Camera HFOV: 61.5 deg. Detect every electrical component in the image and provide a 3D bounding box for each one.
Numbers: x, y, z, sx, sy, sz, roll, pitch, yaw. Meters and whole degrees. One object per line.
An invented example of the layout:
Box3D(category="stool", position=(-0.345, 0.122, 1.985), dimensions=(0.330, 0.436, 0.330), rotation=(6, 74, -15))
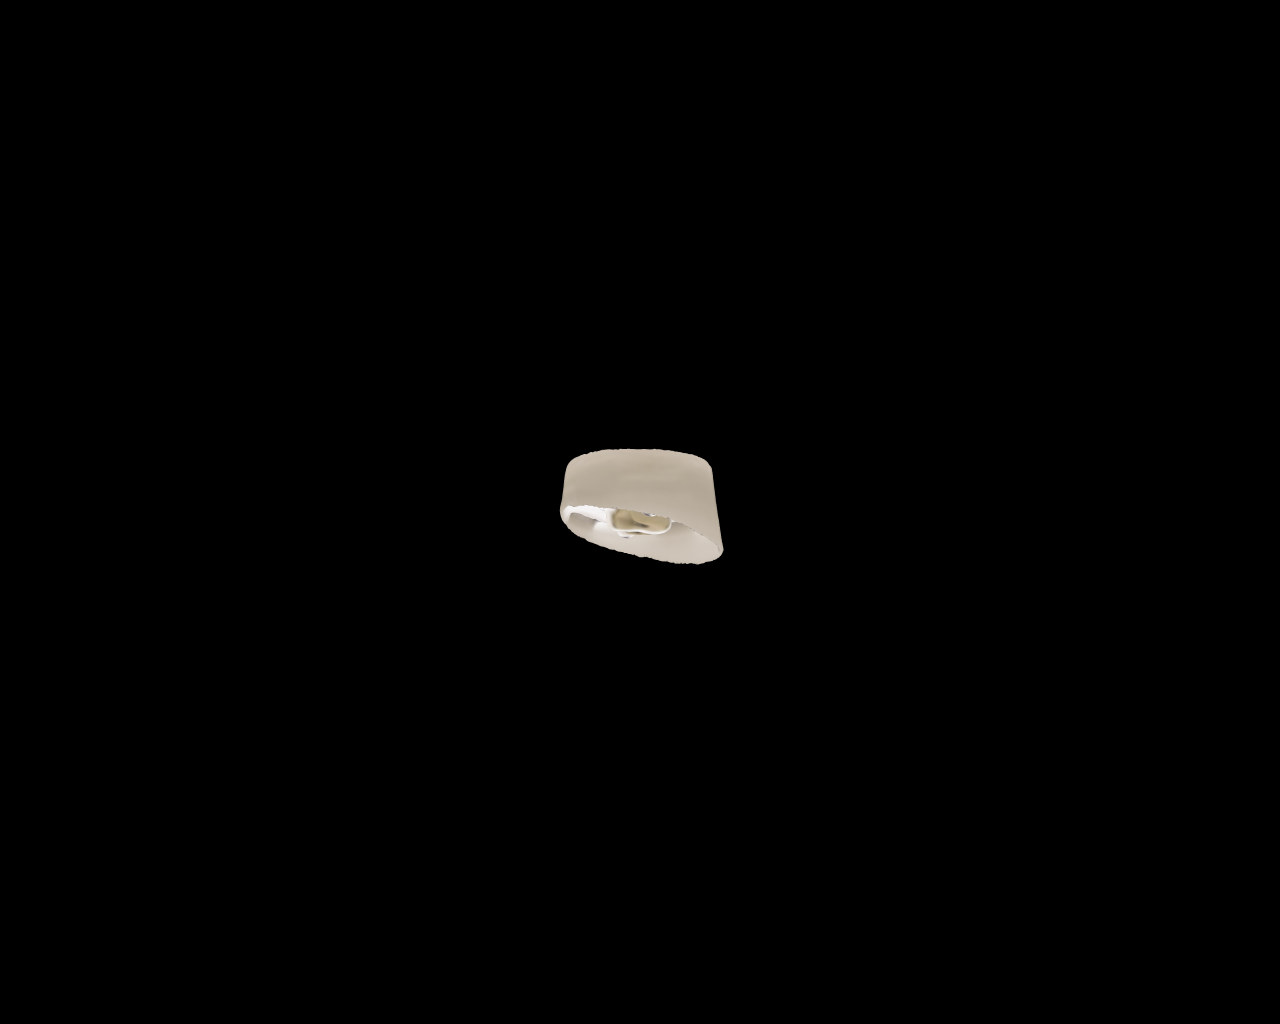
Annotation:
Box3D(category="electrical component", position=(0.001, -0.003, 0.650), dimensions=(0.099, 0.064, 0.099), rotation=(0, -15, 0))
